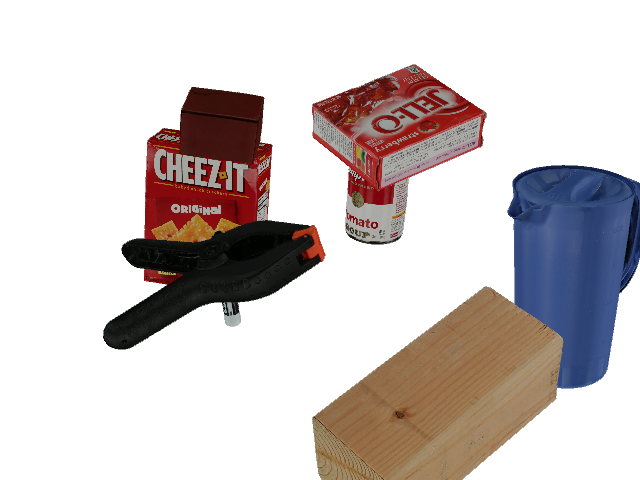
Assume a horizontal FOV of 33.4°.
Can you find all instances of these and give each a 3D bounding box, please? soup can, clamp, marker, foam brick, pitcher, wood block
[{"bbox_3d":[0.063,-0.055,1.196,0.068,0.102,0.068,3,27,-2],"label":"soup can"},{"bbox_3d":[-0.084,0.029,0.797,0.172,0.039,0.120,-11,41,17],"label":"clamp"},{"bbox_3d":[-0.107,0.043,1.211,0.020,0.121,0.020,-5,30,3],"label":"marker"},{"bbox_3d":[-0.098,-0.115,1.067,0.078,0.051,0.053,8,35,2],"label":"foam brick"},{"bbox_3d":[0.293,0.040,1.231,0.149,0.243,0.144,5,25,16],"label":"pitcher"},{"bbox_3d":[0.101,0.141,0.903,0.205,0.090,0.091,-33,50,-26],"label":"wood block"}]

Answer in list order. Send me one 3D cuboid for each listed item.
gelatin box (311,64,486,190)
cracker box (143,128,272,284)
[{"bbox_3d":[0.050,-0.076,0.691,0.089,0.030,0.073,-25,46,-25],"label":"gelatin box"},{"bbox_3d":[-0.160,-0.036,1.493,0.164,0.214,0.072,9,23,11],"label":"cracker box"}]
